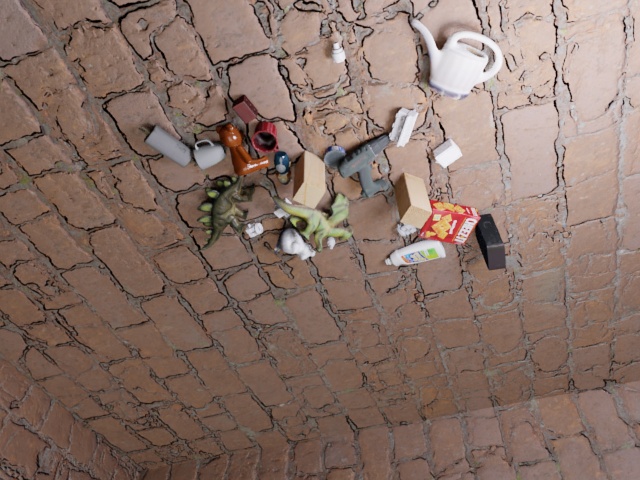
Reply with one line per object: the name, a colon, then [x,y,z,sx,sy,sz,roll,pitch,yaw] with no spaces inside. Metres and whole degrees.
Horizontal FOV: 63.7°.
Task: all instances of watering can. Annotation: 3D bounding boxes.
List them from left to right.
watering can: [0.414,-0.577,1.664,0.347,0.219,0.106,12,40,-14]

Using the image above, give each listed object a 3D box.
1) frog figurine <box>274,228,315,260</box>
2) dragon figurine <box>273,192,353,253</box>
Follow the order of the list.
frog figurine: [-0.095,0.020,2.148,0.160,0.122,0.138,15,10,9]
dragon figurine: [0.006,-0.105,2.077,0.403,0.243,0.124,52,-2,-40]
